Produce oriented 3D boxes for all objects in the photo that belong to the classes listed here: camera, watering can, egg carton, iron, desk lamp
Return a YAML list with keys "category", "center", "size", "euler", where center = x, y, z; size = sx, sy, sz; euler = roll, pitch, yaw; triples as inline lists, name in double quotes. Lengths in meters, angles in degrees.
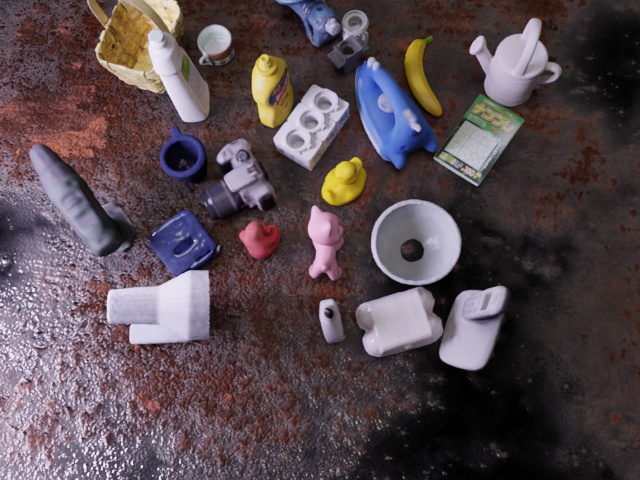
- category: "camera"
  center: [-0.174, -0.113, 1.136]
  size: [0.137, 0.101, 0.143]
  euler: [-30, 74, -5]
- category: "watering can"
  center: [0.383, -0.352, 1.121]
  size: [0.172, 0.194, 0.101]
  euler: [-4, 74, 2]
- category: "egg carton"
  center: [0.146, 0.153, 1.058]
  size: [0.150, 0.069, 0.107]
  euler: [-17, 74, -1]
- category: "iron"
  center: [0.136, -0.280, 1.143]
  size: [0.118, 0.141, 0.258]
  euler: [-28, 74, -4]
- category: "desk lamp"
  center: [-0.271, 0.127, 1.015]
  size: [0.203, 0.213, 0.118]
  euler: [-5, 74, 2]

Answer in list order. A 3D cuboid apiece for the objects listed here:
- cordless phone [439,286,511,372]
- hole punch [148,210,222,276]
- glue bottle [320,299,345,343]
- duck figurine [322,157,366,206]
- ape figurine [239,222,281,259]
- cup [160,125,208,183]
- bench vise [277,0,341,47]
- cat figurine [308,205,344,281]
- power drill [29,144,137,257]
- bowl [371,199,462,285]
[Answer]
- category: "cordless phone"
  center: [0.274, 0.150, 0.990]
  size: [0.094, 0.185, 0.148]
  euler: [17, 76, 8]
- category: "hole punch"
  center: [-0.260, 0.009, 1.112]
  size: [0.109, 0.091, 0.101]
  euler: [-38, 75, -7]
- category: "glue bottle"
  center: [0.019, 0.138, 1.016]
  size: [0.037, 0.173, 0.078]
  euler: [-13, 74, 0]
- category: "duck figurine"
  center: [0.047, -0.121, 1.133]
  size: [0.104, 0.086, 0.077]
  euler: [-44, 76, -9]
- category: "ape figurine"
  center: [-0.119, -0.007, 1.107]
  size: [0.077, 0.092, 0.076]
  euler: [10, 75, 6]
- category: "cup"
  center: [-0.270, -0.165, 1.159]
  size: [0.091, 0.095, 0.117]
  euler: [-21, 74, -2]
- category: "bench vise"
  center: [-0.020, -0.526, 1.182]
  size: [0.207, 0.220, 0.121]
  euler: [35, 79, 12]
- category: "cat figurine"
  center: [0.010, 0.004, 1.083]
  size: [0.067, 0.118, 0.128]
  euler: [1, 74, 4]
- category: "power drill"
  center: [-0.436, -0.057, 1.080]
  size: [0.076, 0.208, 0.229]
  euler: [-38, 75, -7]
- category: "bowl"
  center: [0.181, 0.011, 1.093]
  size: [0.167, 0.075, 0.167]
  euler: [-1, 74, 3]
